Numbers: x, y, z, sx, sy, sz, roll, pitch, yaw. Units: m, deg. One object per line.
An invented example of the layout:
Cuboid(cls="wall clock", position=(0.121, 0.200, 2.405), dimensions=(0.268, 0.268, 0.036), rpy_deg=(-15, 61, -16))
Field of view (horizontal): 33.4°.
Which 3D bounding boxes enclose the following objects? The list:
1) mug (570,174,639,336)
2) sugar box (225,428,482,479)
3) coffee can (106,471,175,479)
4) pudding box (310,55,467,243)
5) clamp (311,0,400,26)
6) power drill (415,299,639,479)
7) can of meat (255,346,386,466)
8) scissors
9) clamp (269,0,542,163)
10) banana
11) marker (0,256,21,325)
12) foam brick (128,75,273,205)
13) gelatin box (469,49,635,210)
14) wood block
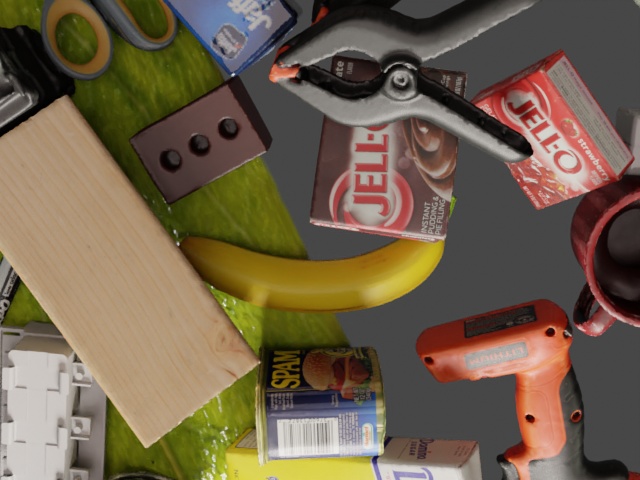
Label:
Cuboid(cls="mug", position=(0.207, 0.012, 0.706), dimensions=(0.093, 0.081, 0.117), rpy_deg=(29, 103, -5))
Cuboid(cls="sugar box", position=(0.025, 0.185, 0.744), dimensions=(0.176, 0.048, 0.093), rpy_deg=(-1, 105, 26))
Cuboid(cls="coffee can", position=(-0.135, 0.254, 0.766), dimensions=(0.103, 0.103, 0.140), rpy_deg=(24, 103, -4))
Cuboid(cls="pudding box", position=(0.044, -0.060, 0.705), dimensions=(0.090, 0.039, 0.113), rpy_deg=(8, 87, 0))
Cuboid(cls="clamp", position=(0.055, -0.210, 0.640), dimensions=(0.036, 0.165, 0.210), rpy_deg=(10, 115, -35))
Cuboid(cls="power drill", position=(0.129, 0.146, 0.756), dimensions=(0.184, 0.057, 0.187), rpy_deg=(-17, 104, 8))
Cuboid(cls="can of meat", position=(0.000, 0.110, 0.728), dimensions=(0.084, 0.102, 0.057), rpy_deg=(-2, 105, 0))
Cuboid(cls="scissors", position=(-0.183, -0.185, 0.693), dimensions=(0.201, 0.016, 0.096), rpy_deg=(40, 77, -8))
Cuboid(cls="clamp", position=(0.057, -0.113, 0.647), dimensions=(0.171, 0.039, 0.120), rpy_deg=(9, 118, 0))
Cuboid(cls="banana", position=(0.002, 0.018, 0.741), dimensions=(0.198, 0.037, 0.069), rpy_deg=(-9, 74, 1))
Cuboid(cls="marker", position=(-0.235, 0.054, 0.764), dimensions=(0.020, 0.020, 0.121), rpy_deg=(26, 103, -4))
Cuboid(cls="foam brick", position=(-0.077, -0.067, 0.712), dimensions=(0.078, 0.051, 0.053), rpy_deg=(-29, 101, 8))
Cuboid(cls="gelatin box", position=(0.148, -0.070, 0.694), dimensions=(0.030, 0.073, 0.089), rpy_deg=(-44, 102, -35))
Cuboid(cls="wood block", position=(-0.138, 0.020, 0.694), dimensions=(0.090, 0.090, 0.206), rpy_deg=(-36, 93, -10))
